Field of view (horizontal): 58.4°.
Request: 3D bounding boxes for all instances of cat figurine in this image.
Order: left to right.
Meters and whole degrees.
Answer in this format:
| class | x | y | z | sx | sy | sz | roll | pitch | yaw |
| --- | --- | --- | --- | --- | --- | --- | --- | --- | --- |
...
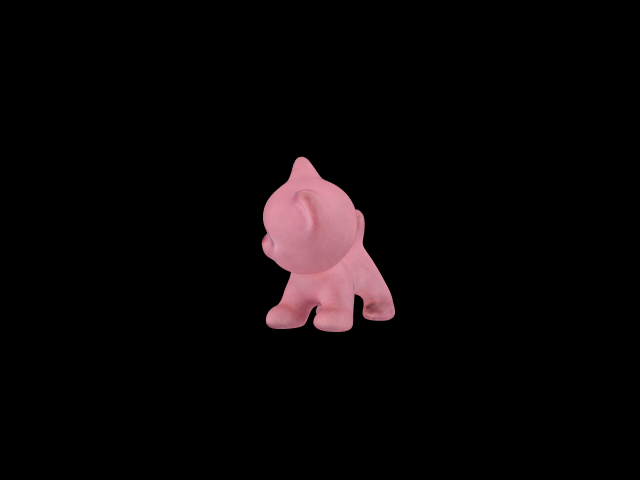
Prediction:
| class | x | y | z | sx | sy | sz | roll | pitch | yaw |
| --- | --- | --- | --- | --- | --- | --- | --- | --- | --- |
| cat figurine | 0.004 | 0.001 | 0.400 | 0.067 | 0.118 | 0.128 | 0 | 0 | 29 |
